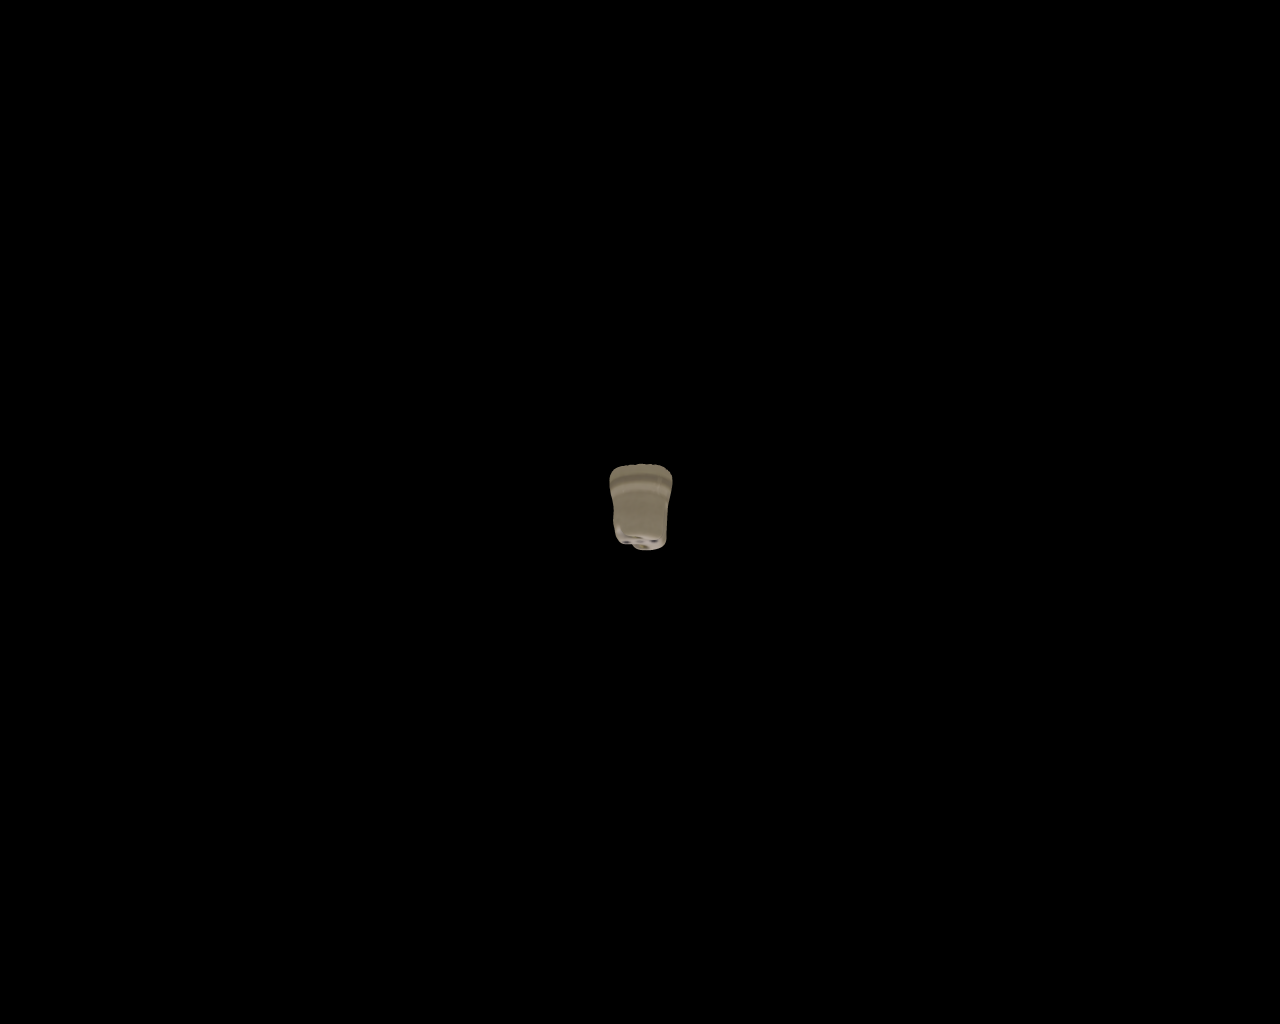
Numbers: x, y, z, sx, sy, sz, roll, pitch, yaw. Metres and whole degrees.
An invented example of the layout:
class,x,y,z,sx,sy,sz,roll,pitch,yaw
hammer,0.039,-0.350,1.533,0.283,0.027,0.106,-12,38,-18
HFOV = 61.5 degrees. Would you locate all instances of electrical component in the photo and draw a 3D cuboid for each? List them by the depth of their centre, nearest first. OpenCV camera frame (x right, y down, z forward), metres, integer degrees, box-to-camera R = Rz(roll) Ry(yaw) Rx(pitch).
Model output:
class,x,y,z,sx,sy,sz,roll,pitch,yaw
electrical component,0.001,-0.003,0.650,0.040,0.046,0.040,0,-20,0
